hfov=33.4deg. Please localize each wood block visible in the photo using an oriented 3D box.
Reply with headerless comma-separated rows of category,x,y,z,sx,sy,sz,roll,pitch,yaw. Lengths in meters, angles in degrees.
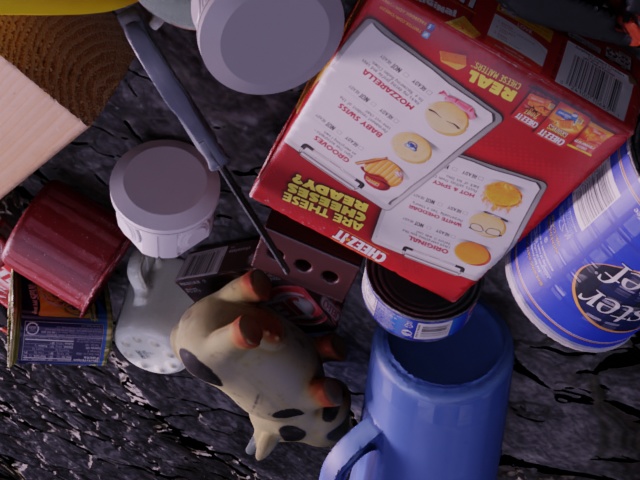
wood block,-0.228,-0.097,0.757,0.090,0.090,0.207,39,140,-22

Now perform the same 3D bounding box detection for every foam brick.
foam brick,-0.005,0.001,0.802,0.078,0.051,0.053,22,143,-1

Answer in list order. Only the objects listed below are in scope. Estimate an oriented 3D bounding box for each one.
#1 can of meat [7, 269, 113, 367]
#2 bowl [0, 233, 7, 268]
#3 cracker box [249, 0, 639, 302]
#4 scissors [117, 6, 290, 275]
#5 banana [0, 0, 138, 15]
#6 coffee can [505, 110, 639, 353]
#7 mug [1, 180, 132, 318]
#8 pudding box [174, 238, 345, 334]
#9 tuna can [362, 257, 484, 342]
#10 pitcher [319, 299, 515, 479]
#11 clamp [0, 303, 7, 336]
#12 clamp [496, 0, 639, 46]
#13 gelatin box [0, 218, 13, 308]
can of meat,-0.228,0.067,0.932,0.083,0.102,0.057,4,117,-18
bowl,-0.342,-0.011,0.892,0.162,0.055,0.162,-7,158,-3
cracker box,0.070,-0.068,0.664,0.164,0.072,0.214,28,144,-6
scissors,-0.073,-0.062,0.675,0.202,0.016,0.096,58,180,-1
banana,-0.192,-0.153,0.626,0.197,0.070,0.037,-3,112,-21
coffee can,0.192,-0.006,0.654,0.102,0.102,0.140,26,143,-7
mug,-0.208,0.007,0.885,0.081,0.093,0.117,32,158,-6
pudding box,-0.049,0.042,0.884,0.114,0.039,0.090,-8,135,34
tuna can,0.073,0.030,0.772,0.086,0.086,0.034,17,144,6
pitcher,0.083,0.158,0.884,0.145,0.149,0.243,13,139,12
clamp,-0.370,0.043,1.043,0.120,0.039,0.171,-14,131,39
clamp,0.099,-0.165,0.527,0.165,0.036,0.209,-26,132,19
gelatin box,-0.291,0.025,0.989,0.073,0.030,0.089,-15,131,37
